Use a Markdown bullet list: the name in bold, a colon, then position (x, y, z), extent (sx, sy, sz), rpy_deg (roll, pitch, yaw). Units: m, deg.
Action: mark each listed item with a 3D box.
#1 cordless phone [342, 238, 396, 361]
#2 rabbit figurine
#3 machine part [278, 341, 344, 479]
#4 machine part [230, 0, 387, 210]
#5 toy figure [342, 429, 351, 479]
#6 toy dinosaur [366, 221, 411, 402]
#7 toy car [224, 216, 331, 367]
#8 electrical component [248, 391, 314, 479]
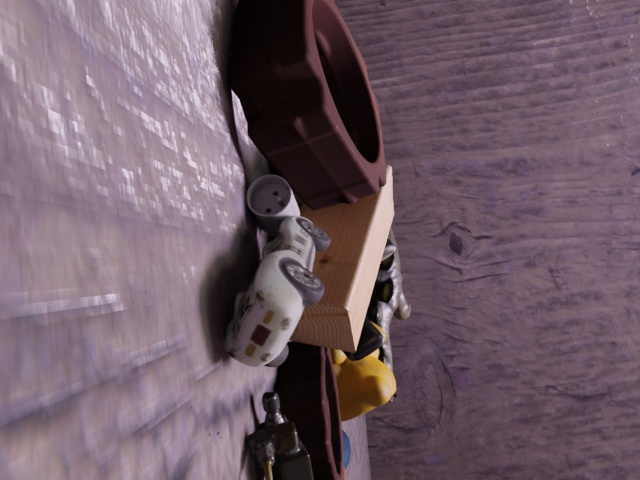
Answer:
- **cordless phone**: position (0.049, 0.061, 0.676), extent (0.184, 0.147, 0.088), rpy_deg (48, -16, 53)
- **rabbit figurine**: position (0.026, 0.162, 0.765), extent (0.173, 0.122, 0.162), rpy_deg (64, -17, 15)
- **machine part**: position (-0.009, 0.200, 0.616), extent (0.179, 0.056, 0.179), rpy_deg (-8, 91, -85)
- **machine part**: position (-0.007, -0.149, 0.555), extent (0.200, 0.087, 0.201), rpy_deg (48, 32, -50)
- **toy figure**: position (0.008, 0.299, 0.698), extent (0.154, 0.058, 0.064), rpy_deg (-41, 121, -78)
- **toy dinosaur**: position (0.107, 0.078, 1.004), extent (0.198, 0.105, 0.471), rpy_deg (66, 14, -58)
- **toy car**: position (-0.032, 0.034, 0.450), extent (0.073, 0.056, 0.202), rpy_deg (-61, -174, 17)
- **electrical component**: position (-0.034, 0.190, 0.448), extent (0.078, 0.045, 0.102), rpy_deg (40, -40, 56)
